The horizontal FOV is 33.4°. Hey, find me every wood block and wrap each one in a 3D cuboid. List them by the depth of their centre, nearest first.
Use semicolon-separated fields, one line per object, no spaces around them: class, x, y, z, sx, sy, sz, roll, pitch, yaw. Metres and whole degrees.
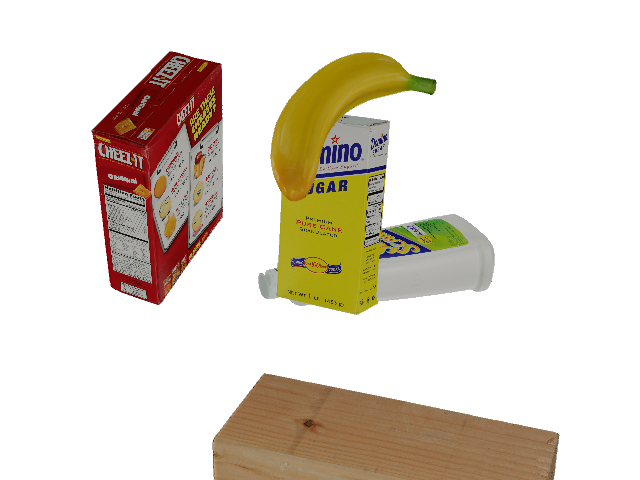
wood block;0.043;0.163;0.699;0.206;0.090;0.090;9;27;18

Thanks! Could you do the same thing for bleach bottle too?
bleach bottle;0.057;0.031;1.163;0.250;0.068;0.103;-10;31;-22

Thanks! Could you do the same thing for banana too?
banana;0.012;-0.094;0.776;0.070;0.037;0.197;26;44;23

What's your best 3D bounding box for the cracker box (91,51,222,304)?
cracker box;-0.167;-0.066;1.131;0.072;0.214;0.164;16;43;14

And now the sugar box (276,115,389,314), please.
sugar box;0.010;-0.027;0.987;0.093;0.176;0.048;10;18;30
